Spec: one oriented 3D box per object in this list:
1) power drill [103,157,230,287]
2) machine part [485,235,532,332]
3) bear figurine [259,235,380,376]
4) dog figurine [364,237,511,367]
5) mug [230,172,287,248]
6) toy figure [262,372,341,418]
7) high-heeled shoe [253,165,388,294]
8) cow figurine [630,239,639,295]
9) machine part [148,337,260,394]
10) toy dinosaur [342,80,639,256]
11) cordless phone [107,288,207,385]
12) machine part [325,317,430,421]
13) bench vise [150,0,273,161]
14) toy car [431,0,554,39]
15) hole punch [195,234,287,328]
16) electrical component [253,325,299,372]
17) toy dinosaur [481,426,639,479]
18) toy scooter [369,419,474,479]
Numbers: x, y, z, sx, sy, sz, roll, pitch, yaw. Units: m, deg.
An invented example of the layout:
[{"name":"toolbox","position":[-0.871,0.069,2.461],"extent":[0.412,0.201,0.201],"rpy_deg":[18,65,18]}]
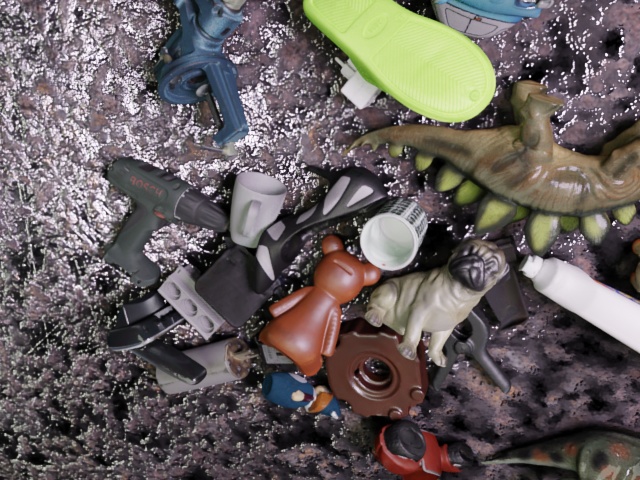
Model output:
[{"name":"power drill","position":[-0.280,-0.019,0.924],"extent":[0.232,0.086,0.207],"rpy_deg":[35,121,7]},{"name":"machine part","position":[0.265,0.064,0.778],"extent":[0.084,0.039,0.138],"rpy_deg":[-17,101,20]},{"name":"bear figurine","position":[-0.002,0.101,0.847],"extent":[0.120,0.132,0.196],"rpy_deg":[33,72,7]},{"name":"dog figurine","position":[0.165,0.061,0.779],"extent":[0.173,0.121,0.190],"rpy_deg":[40,105,39]},{"name":"mug","position":[-0.102,-0.037,0.839],"extent":[0.081,0.110,0.107],"rpy_deg":[12,119,-11]},{"name":"toy figure","position":[-0.024,0.270,0.929],"extent":[0.154,0.064,0.057],"rpy_deg":[24,108,-26]},{"name":"high-heeled shoe","position":[-0.002,-0.002,0.810],"extent":[0.145,0.086,0.248],"rpy_deg":[29,100,27]},{"name":"cow figurine","position":[0.489,0.055,0.643],"extent":[0.195,0.127,0.085],"rpy_deg":[6,114,21]},{"name":"machine part","position":[-0.216,0.233,0.994],"extent":[0.243,0.079,0.079],"rpy_deg":[-20,101,25]},{"name":"toy dinosaur","position":[0.258,-0.094,0.689],"extent":[0.472,0.105,0.198],"rpy_deg":[23,119,16]},{"name":"cordless phone","position":[-0.261,0.176,0.949],"extent":[0.184,0.146,0.088],"rpy_deg":[29,108,10]},{"name":"machine part","position":[0.093,0.212,0.885],"extent":[0.180,0.056,0.179],"rpy_deg":[7,110,19]},{"name":"bench vise","position":[-0.150,-0.236,0.763],"extent":[0.224,0.129,0.240],"rpy_deg":[-24,82,33]},{"name":"toy car","position":[0.191,-0.299,0.646],"extent":[0.162,0.109,0.102],"rpy_deg":[23,138,-1]},{"name":"hole punch","position":[-0.133,0.073,0.911],"extent":[0.116,0.092,0.142],"rpy_deg":[-44,87,-2]},{"name":"electrical component","position":[-0.049,0.187,0.932],"extent":[0.119,0.048,0.074],"rpy_deg":[-2,109,22]},{"name":"toy dinosaur","position":[0.454,0.337,0.770],"extent":[0.405,0.131,0.192],"rpy_deg":[16,101,19]},{"name":"toy scooter","position":[0.150,0.362,0.893],"extent":[0.184,0.075,0.135],"rpy_deg":[24,134,-23]}]
